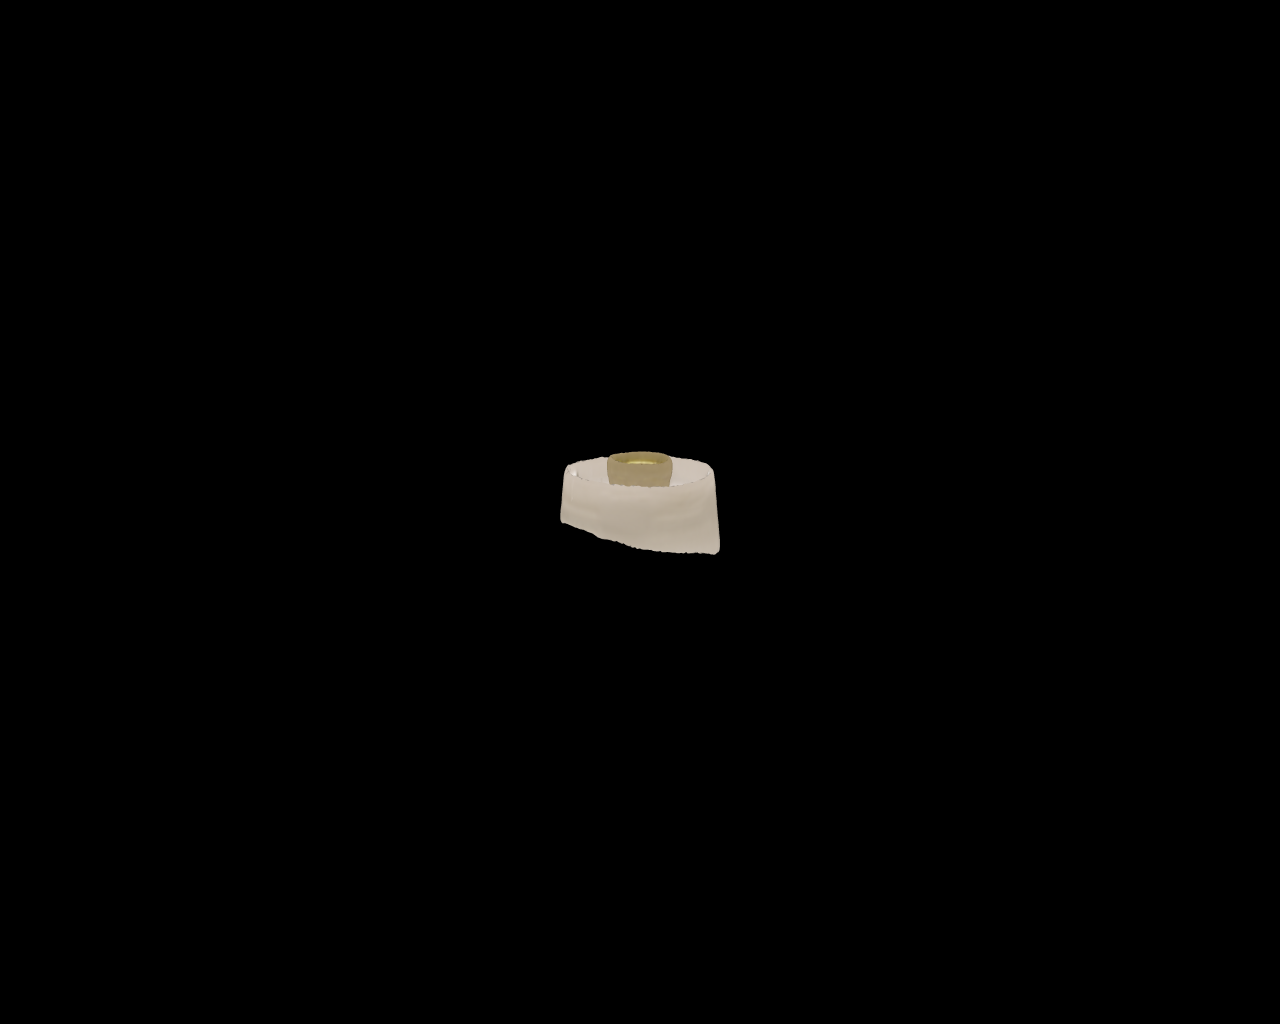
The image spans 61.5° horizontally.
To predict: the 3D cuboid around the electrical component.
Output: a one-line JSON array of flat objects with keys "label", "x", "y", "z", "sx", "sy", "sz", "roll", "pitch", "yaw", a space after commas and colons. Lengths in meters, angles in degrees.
[{"label": "electrical component", "x": 0.001, "y": -0.003, "z": 0.650, "sx": 0.099, "sy": 0.064, "sz": 0.099, "roll": 0, "pitch": 14, "yaw": 0}]
